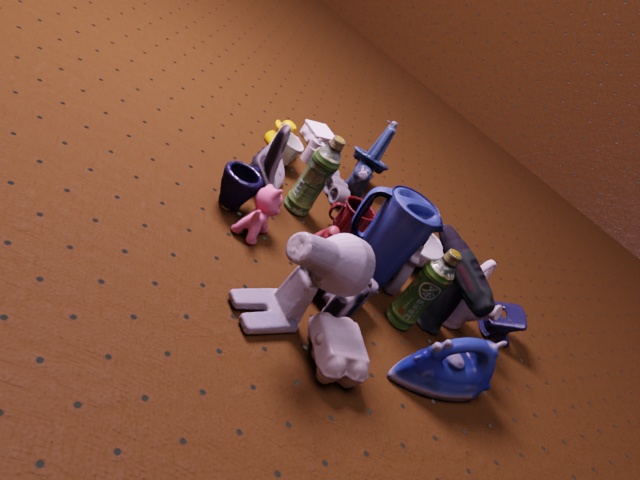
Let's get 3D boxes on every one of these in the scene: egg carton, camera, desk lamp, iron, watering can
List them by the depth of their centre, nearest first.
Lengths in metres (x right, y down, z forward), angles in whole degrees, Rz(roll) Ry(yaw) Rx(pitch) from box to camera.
[{"bbox_3d":[-0.026,0.073,1.056,0.204,0.213,0.117,4,42,-43],"label":"desk lamp"},{"bbox_3d":[0.031,0.204,1.073,0.107,0.069,0.150,18,35,-29],"label":"egg carton"},{"bbox_3d":[0.271,0.248,1.185,0.259,0.141,0.118,11,38,-36],"label":"iron"},{"bbox_3d":[0.041,0.087,1.216,0.136,0.100,0.143,44,31,14],"label":"camera"},{"bbox_3d":[0.369,0.127,1.402,0.173,0.194,0.101,39,30,6],"label":"watering can"}]

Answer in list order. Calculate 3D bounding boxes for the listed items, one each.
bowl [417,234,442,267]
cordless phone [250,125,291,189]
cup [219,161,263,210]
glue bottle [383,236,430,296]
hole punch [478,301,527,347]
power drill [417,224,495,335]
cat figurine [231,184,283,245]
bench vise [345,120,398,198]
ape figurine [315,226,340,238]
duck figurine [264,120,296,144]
[{"bbox_3d":[0.254,0.019,1.556,0.168,0.074,0.167,26,31,-17],"label":"bowl"},{"bbox_3d":[-0.104,-0.208,1.400,0.094,0.185,0.147,32,30,-7],"label":"cordless phone"},{"bbox_3d":[-0.181,-0.119,1.287,0.091,0.095,0.118,38,30,4],"label":"cup"},{"bbox_3d":[0.207,0.051,1.365,0.037,0.173,0.078,21,33,-24],"label":"glue bottle"},{"bbox_3d":[0.475,0.208,1.500,0.101,0.091,0.108,29,31,-12],"label":"hole punch"},{"bbox_3d":[0.296,0.108,1.340,0.076,0.208,0.229,3,43,-43],"label":"power drill"},{"bbox_3d":[-0.125,-0.067,1.248,0.067,0.117,0.128,35,30,-2],"label":"cat figurine"},{"bbox_3d":[0.164,-0.235,1.677,0.122,0.219,0.207,24,32,-19],"label":"bench vise"},{"bbox_3d":[0.012,0.005,1.312,0.078,0.092,0.076,27,31,-14],"label":"ape figurine"},{"bbox_3d":[-0.097,-0.297,1.632,0.104,0.086,0.078,40,30,7],"label":"duck figurine"}]
